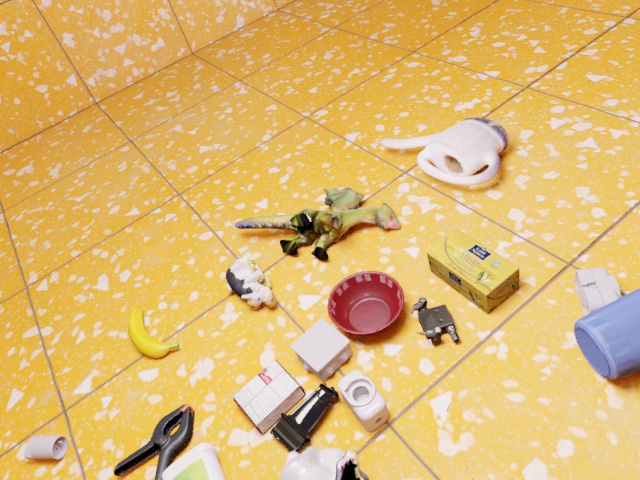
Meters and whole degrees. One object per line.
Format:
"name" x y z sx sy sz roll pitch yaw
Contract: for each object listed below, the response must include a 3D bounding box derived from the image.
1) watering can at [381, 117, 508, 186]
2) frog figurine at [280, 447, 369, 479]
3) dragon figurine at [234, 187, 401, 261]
"watering can" 0.341 -0.251 1.366 0.226 0.101 0.352 -35 44 -18
"frog figurine" 0.000 0.404 0.826 0.157 0.121 0.140 -28 35 50
"dragon figurine" 0.004 -0.067 1.325 0.411 0.120 0.247 12 33 27
